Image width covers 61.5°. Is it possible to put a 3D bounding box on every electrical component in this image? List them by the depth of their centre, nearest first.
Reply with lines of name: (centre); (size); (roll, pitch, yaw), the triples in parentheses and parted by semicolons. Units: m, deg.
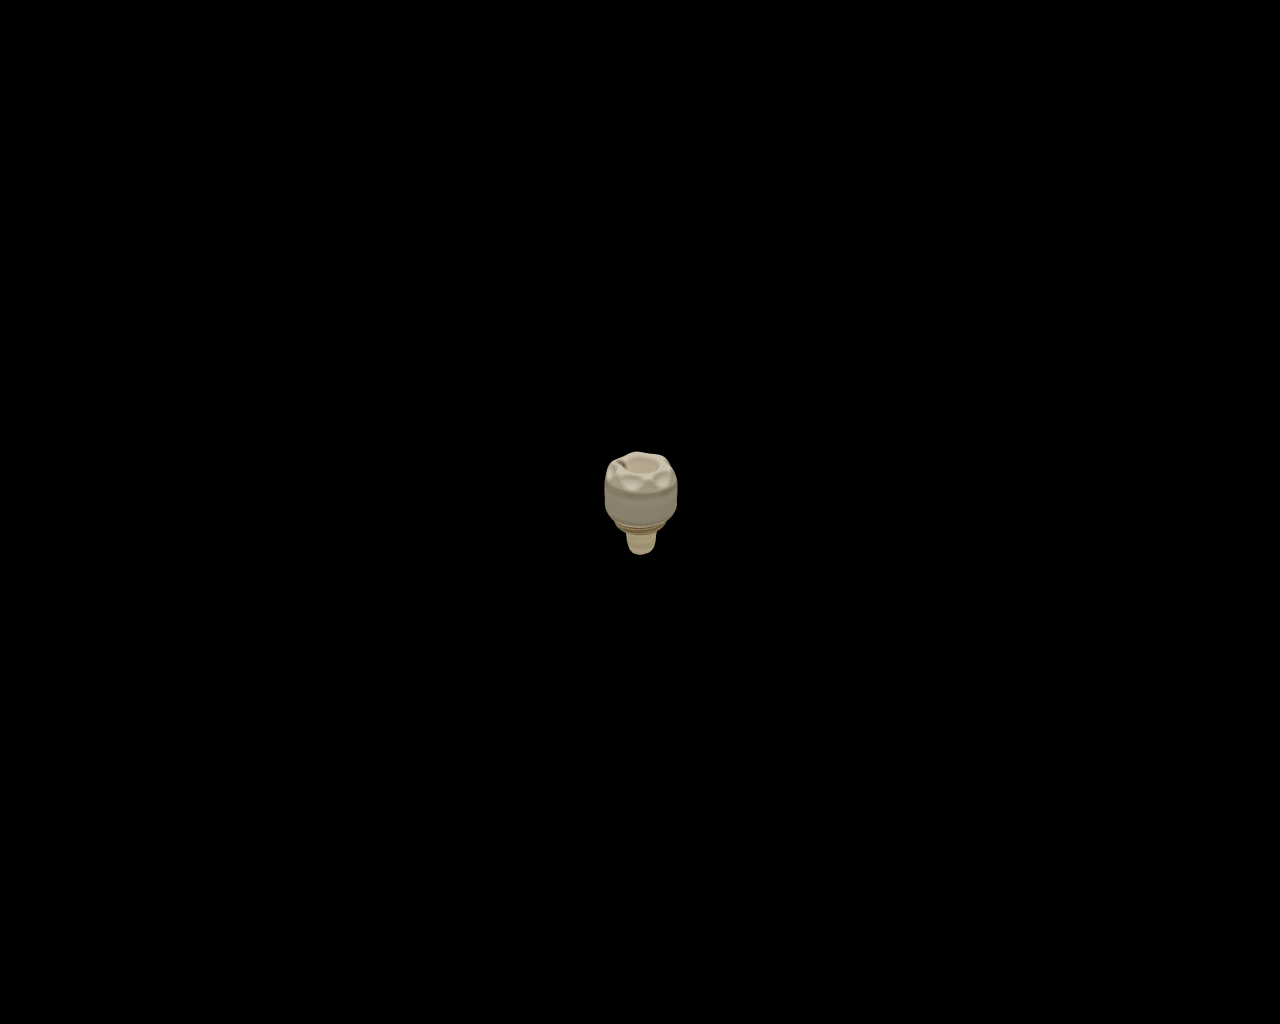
electrical component: (0.001, -0.003, 0.650); (0.043, 0.062, 0.043); (0, 29, 0)
